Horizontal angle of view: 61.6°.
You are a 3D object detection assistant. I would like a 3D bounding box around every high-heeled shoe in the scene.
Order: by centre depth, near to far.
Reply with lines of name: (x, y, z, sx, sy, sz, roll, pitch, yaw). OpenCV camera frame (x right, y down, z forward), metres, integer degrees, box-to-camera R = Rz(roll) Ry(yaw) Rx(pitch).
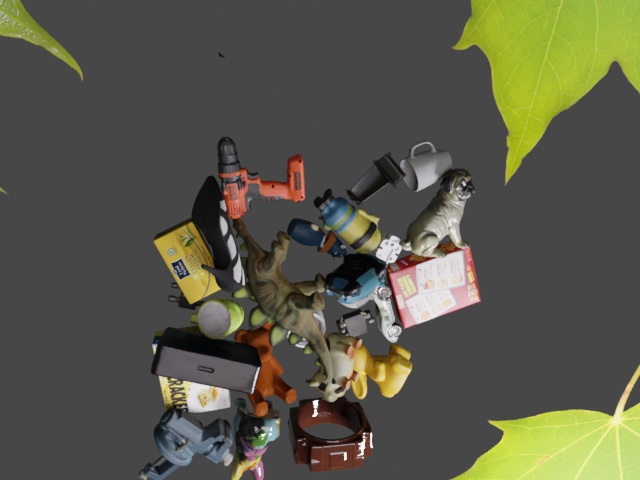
high-heeled shoe: (-0.208, -0.011, 1.193, 0.086, 0.248, 0.145, -10, 158, 30)

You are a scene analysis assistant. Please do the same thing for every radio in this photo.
radio: (-0.252, 0.267, 1.207, 0.229, 0.131, 0.073, 16, 95, -12)

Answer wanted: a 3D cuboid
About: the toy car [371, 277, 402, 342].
toy car: (0.159, 0.167, 1.359, 0.056, 0.074, 0.201, -17, 112, -3)

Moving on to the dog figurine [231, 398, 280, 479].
dog figurine: (-0.171, 0.529, 1.378, 0.108, 0.192, 0.219, 5, 94, -19)

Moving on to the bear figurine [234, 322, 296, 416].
bear figurine: (-0.138, 0.308, 1.328, 0.120, 0.132, 0.195, -14, 119, -29)

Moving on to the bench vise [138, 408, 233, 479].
bench vise: (-0.338, 0.518, 1.319, 0.240, 0.129, 0.223, -41, 127, 7)

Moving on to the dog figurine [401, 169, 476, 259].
dog figurine: (0.271, -0.068, 1.255, 0.172, 0.121, 0.190, -22, 125, -22)

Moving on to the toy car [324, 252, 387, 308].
toy car: (0.085, 0.105, 1.253, 0.162, 0.109, 0.102, -39, 134, -40)

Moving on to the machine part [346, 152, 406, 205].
machine part: (0.127, -0.135, 1.254, 0.139, 0.039, 0.084, -36, 96, 7)

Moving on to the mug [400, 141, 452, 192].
mug: (0.249, -0.180, 1.251, 0.107, 0.081, 0.109, -22, 114, -15)

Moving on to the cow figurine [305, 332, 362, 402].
cow figurine: (0.032, 0.324, 1.362, 0.085, 0.127, 0.194, -23, 123, -50)

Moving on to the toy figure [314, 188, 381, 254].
toy figure: (0.064, -0.038, 1.256, 0.180, 0.089, 0.082, 38, 142, -25)

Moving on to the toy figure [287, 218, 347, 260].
toy figure: (-0.002, -0.004, 1.273, 0.154, 0.064, 0.058, 25, 70, -22)

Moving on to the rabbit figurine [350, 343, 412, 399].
rabbit figurine: (0.136, 0.329, 1.411, 0.173, 0.122, 0.162, 27, 113, -5)

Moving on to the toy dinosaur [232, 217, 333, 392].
toy dinosaur: (-0.076, 0.148, 1.255, 0.198, 0.105, 0.471, -34, 92, 26)

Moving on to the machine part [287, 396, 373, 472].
machine part: (0.024, 0.491, 1.384, 0.201, 0.202, 0.087, -2, 107, -10)

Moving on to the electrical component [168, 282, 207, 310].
electrical component: (-0.312, 0.132, 1.281, 0.094, 0.021, 0.063, 14, 106, -15)

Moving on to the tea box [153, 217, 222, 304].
tea box: (-0.292, 0.046, 1.216, 0.098, 0.068, 0.169, -29, 107, -5)

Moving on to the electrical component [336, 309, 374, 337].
electrical component: (0.088, 0.215, 1.378, 0.102, 0.045, 0.078, -13, 111, -6)
